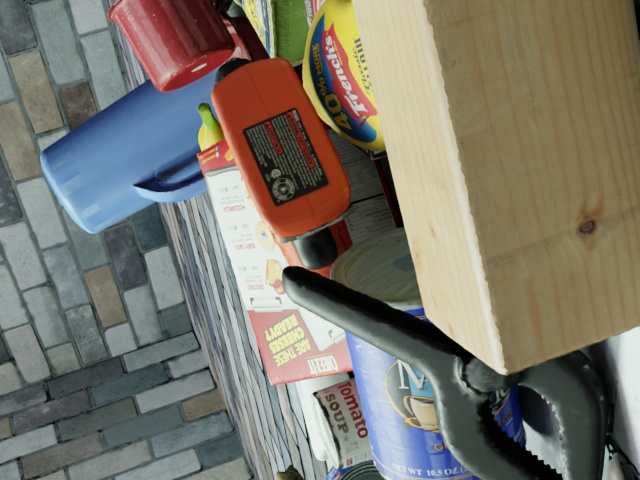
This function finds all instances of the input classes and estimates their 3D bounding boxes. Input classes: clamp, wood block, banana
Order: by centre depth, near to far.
[{"bbox_3d":[0.079,-0.061,0.457,0.090,0.090,0.206,-140,34,-69],"label":"wood block"},{"bbox_3d":[0.082,0.066,0.578,0.210,0.165,0.036,65,-154,-4],"label":"clamp"},{"bbox_3d":[-0.053,-0.040,0.995,0.198,0.037,0.070,47,174,0],"label":"banana"}]

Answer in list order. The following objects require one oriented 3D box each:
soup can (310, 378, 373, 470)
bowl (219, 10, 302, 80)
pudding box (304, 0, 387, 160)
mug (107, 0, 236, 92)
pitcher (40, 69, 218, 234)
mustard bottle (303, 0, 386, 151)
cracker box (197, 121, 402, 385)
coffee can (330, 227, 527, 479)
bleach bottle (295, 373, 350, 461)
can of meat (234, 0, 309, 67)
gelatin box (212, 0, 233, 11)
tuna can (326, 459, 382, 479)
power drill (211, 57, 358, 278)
[{"bbox_3d":[0.050,0.140,0.877,0.068,0.102,0.068,162,90,-79],"label":"soup can"},{"bbox_3d":[-0.047,-0.144,1.008,0.162,0.055,0.162,162,90,-78],"label":"bowl"},{"bbox_3d":[0.026,-0.123,0.739,0.090,0.039,0.113,-132,25,-61],"label":"pudding box"},{"bbox_3d":[-0.126,-0.186,0.957,0.081,0.093,0.117,60,-170,0],"label":"mug"},{"bbox_3d":[-0.173,-0.104,1.163,0.145,0.243,0.149,59,178,-5],"label":"pitcher"},{"bbox_3d":[0.035,-0.101,0.615,0.096,0.058,0.192,69,160,-6],"label":"mustard bottle"},{"bbox_3d":[-0.006,0.001,0.878,0.164,0.071,0.214,-20,88,53],"label":"cracker box"},{"bbox_3d":[0.070,0.073,0.675,0.103,0.102,0.140,-132,26,-63],"label":"coffee can"},{"bbox_3d":[-0.012,0.127,1.259,0.103,0.068,0.251,102,150,-66],"label":"bleach bottle"},{"bbox_3d":[-0.031,-0.200,0.847,0.102,0.057,0.084,88,158,-57],"label":"can of meat"},{"bbox_3d":[-0.099,-0.251,1.038,0.073,0.030,0.089,108,-179,-72],"label":"gelatin box"},{"bbox_3d":[0.048,0.266,1.127,0.034,0.086,0.086,-131,25,-68],"label":"tuna can"},{"bbox_3d":[-0.028,-0.058,0.710,0.184,0.057,0.187,64,178,7],"label":"power drill"}]
